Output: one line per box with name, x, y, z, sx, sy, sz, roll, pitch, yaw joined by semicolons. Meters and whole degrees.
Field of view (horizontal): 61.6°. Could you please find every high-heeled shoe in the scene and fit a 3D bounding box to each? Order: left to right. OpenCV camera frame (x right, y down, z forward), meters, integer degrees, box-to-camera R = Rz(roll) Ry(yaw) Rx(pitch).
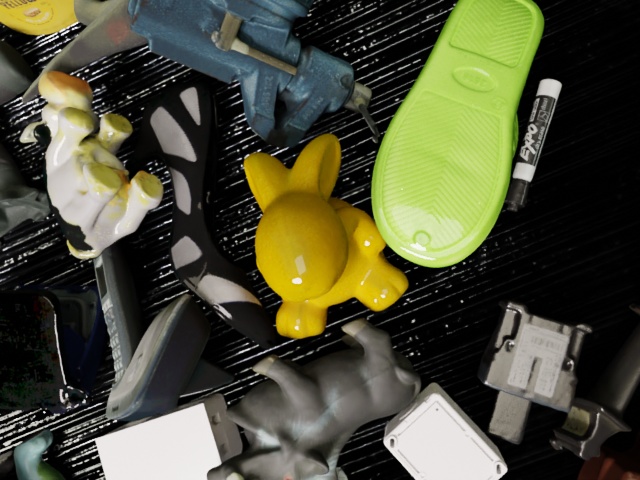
high-heeled shoe;-0.087;-0.031;0.498;0.145;0.086;0.249;-44;83;-5

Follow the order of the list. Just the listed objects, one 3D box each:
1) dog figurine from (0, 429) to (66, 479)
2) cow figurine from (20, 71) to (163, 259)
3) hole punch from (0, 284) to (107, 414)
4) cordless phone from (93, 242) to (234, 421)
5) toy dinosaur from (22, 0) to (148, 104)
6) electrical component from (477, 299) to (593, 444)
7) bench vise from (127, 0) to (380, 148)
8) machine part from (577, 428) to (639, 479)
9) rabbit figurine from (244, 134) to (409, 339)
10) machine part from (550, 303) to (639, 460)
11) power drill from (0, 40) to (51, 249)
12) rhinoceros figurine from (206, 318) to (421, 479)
dog figurine;-0.264;0.304;0.484;0.191;0.108;0.219;-30;89;16
cow figurine;-0.212;-0.069;0.476;0.098;0.068;0.167;-48;61;26
hole punch;-0.270;0.097;0.515;0.142;0.092;0.115;0;96;8
cordless phone;-0.158;0.059;0.471;0.089;0.146;0.184;-14;78;-33
toy dinosaur;-0.128;-0.288;0.507;0.192;0.131;0.404;22;95;11
electrical component;0.174;0.115;0.457;0.075;0.047;0.119;21;88;10
bench vise;-0.027;-0.205;0.444;0.223;0.129;0.240;22;109;-12
machine part;0.294;0.261;0.407;0.201;0.087;0.201;19;90;10
rabbit figurine;-0.001;-0.001;0.431;0.122;0.173;0.162;-11;88;11
machine part;0.238;0.114;0.434;0.039;0.084;0.139;35;81;18
power drill;-0.383;-0.084;0.553;0.232;0.086;0.207;-31;74;3
rhinoceros figurine;-0.008;0.145;0.450;0.190;0.073;0.112;-29;74;-10
